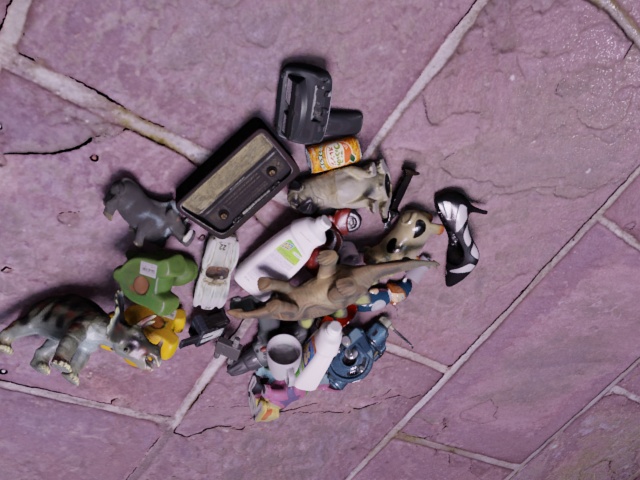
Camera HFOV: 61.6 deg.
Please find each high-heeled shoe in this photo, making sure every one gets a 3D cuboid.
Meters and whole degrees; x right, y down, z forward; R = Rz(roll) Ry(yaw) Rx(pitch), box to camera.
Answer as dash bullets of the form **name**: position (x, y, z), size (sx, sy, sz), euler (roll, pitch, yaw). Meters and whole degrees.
- **high-heeled shoe**: position (0.303, 0.005, 1.271), size (0.145, 0.086, 0.248), euler (7, 115, -18)

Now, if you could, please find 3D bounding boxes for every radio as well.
- **radio**: position (-0.160, -0.115, 1.050), size (0.229, 0.073, 0.131), euler (-40, 125, 11)

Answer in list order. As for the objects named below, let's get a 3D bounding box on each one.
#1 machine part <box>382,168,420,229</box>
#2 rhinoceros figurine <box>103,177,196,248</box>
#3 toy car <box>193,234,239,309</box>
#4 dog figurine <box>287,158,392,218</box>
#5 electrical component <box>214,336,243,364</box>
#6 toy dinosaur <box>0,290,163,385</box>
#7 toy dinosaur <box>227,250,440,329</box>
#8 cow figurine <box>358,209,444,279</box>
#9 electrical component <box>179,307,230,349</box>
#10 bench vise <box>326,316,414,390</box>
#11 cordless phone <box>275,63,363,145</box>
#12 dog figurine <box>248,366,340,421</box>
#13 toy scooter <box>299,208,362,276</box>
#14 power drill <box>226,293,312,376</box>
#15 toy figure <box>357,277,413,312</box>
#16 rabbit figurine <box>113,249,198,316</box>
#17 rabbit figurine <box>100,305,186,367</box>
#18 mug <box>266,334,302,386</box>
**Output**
- **machine part**: position (0.170, -0.093, 1.172), size (0.039, 0.084, 0.138), euler (25, 106, 1)
- **rhinoceros figurine**: position (-0.332, -0.046, 1.051), size (0.112, 0.073, 0.190), euler (-46, 122, 2)
- **toy car**: position (-0.226, 0.072, 1.165), size (0.073, 0.056, 0.201), euler (8, 120, -22)
- **dog figurine**: position (0.043, -0.104, 1.126), size (0.191, 0.121, 0.172), euler (-2, 175, 25)
- **electrical component**: position (-0.214, 0.249, 1.239), size (0.063, 0.021, 0.094), euler (23, 129, 0)
- **toy dinosaur**: position (-0.510, 0.172, 1.083), size (0.405, 0.192, 0.131), euler (11, 143, 23)
- **toy dinosaur**: position (0.032, 0.101, 1.145), size (0.472, 0.105, 0.198), euler (-15, 156, 3)
- **cow figurine**: position (0.177, 0.014, 1.234), size (0.127, 0.086, 0.195), euler (19, 118, -33)
- **electrical component**: position (-0.268, 0.203, 1.210), size (0.119, 0.048, 0.074), euler (-16, 149, -34)
- **bench vise**: position (0.097, 0.259, 1.304), size (0.224, 0.129, 0.240), euler (-36, 151, -7)
- **cordless phone**: position (0.011, -0.255, 1.020), size (0.184, 0.089, 0.146), euler (-7, 124, -26)
- **dog figurine**: position (-0.062, 0.381, 1.393), size (0.219, 0.109, 0.191), euler (3, 124, -23)
- **toy scooter**: position (-0.002, -0.004, 1.174), size (0.135, 0.075, 0.183), euler (17, 113, -25)
- **power drill**: position (-0.145, 0.222, 1.278), size (0.232, 0.086, 0.207), euler (-21, 122, -3)
- **toy figure**: position (0.162, 0.139, 1.331), size (0.154, 0.058, 0.064), euler (-14, 164, -10)
- **rabbit figurine**: position (-0.323, 0.076, 1.089), size (0.159, 0.170, 0.121), euler (5, 96, 17)
- **rabbit figurine**: position (-0.395, 0.223, 1.182), size (0.162, 0.122, 0.173), euler (16, 132, -22)
- **mug**: position (-0.080, 0.288, 1.246), size (0.081, 0.110, 0.107), euler (-18, 145, -20)
